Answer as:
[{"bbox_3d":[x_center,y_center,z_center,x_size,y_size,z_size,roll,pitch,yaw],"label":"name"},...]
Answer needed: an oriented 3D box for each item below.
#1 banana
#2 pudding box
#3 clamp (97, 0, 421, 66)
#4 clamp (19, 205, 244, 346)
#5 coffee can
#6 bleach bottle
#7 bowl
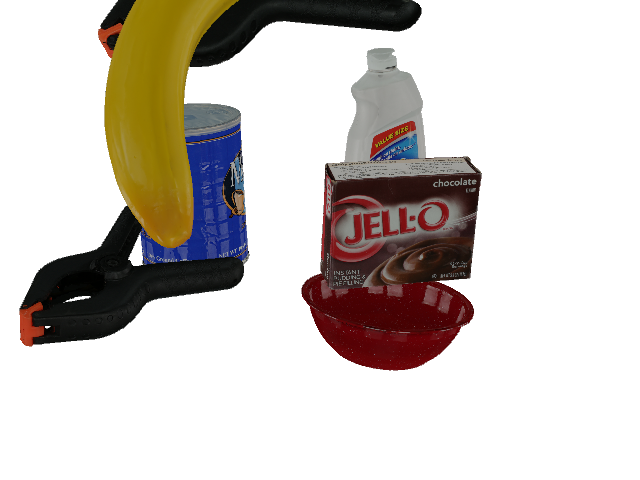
[{"bbox_3d":[-0.068,-0.086,0.519,0.069,0.197,0.037,13,-33,8],"label":"banana"},{"bbox_3d":[0.058,-0.014,0.791,0.113,0.090,0.039,-5,31,-12],"label":"pudding box"},{"bbox_3d":[-0.047,-0.169,0.724,0.210,0.165,0.036,-32,-18,-5],"label":"clamp"},{"bbox_3d":[-0.155,0.023,0.788,0.171,0.039,0.120,-21,38,-39],"label":"clamp"},{"bbox_3d":[-0.121,-0.048,0.995,0.103,0.140,0.103,-2,20,0],"label":"coffee can"},{"bbox_3d":[0.065,-0.082,1.161,0.102,0.251,0.068,-10,23,-12],"label":"bleach bottle"},{"bbox_3d":[0.059,0.078,0.998,0.162,0.055,0.162,6,18,-2],"label":"bowl"}]
